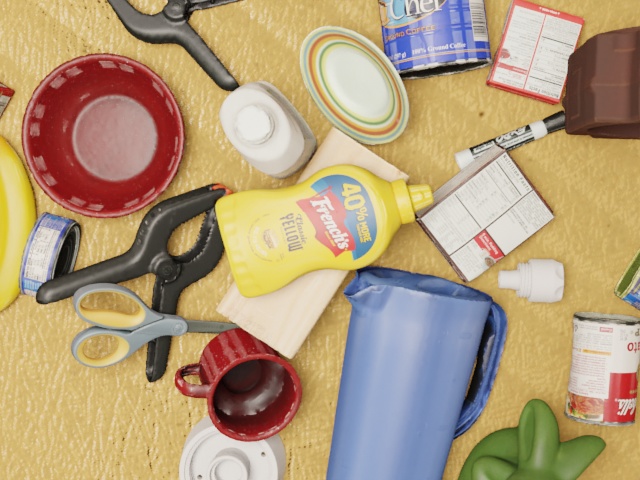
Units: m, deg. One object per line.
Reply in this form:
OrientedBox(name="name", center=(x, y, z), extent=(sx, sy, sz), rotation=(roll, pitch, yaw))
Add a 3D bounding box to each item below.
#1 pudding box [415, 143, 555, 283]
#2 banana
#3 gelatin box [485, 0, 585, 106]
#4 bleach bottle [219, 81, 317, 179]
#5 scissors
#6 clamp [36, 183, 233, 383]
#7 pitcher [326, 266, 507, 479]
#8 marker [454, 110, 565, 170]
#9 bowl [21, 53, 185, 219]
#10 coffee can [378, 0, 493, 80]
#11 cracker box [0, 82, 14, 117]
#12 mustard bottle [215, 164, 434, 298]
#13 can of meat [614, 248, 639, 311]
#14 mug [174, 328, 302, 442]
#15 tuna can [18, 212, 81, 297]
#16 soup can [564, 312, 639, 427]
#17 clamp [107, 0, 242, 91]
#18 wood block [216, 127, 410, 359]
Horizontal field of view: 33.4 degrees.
OrientedBox(name="pudding box", center=(0.160, -0.025, 1.051), extent=(0.113, 0.039, 0.090), rotation=(-38, 104, 2))
OrientedBox(name="banana", center=(-0.322, -0.005, 1.083), extent=(0.069, 0.037, 0.198), rotation=(12, 94, -9))
OrientedBox(name="gelatin box", center=(0.212, -0.185, 1.053), extent=(0.073, 0.030, 0.089), rotation=(16, 94, 0))
OrientedBox(name="bleach bottle", center=(-0.053, -0.103, 0.959), extent=(0.068, 0.251, 0.102), rotation=(-41, 91, 3))
OrientedBox(name="scissors", center=(-0.156, 0.099, 1.052), extent=(0.201, 0.016, 0.096), rotation=(23, 105, -31))
OrientedBox(name="clamp", center=(-0.155, 0.034, 1.062), extent=(0.210, 0.036, 0.164), rotation=(-45, 125, -9))
OrientedBox(name="pitcher", center=(0.087, 0.153, 1.036), extent=(0.149, 0.145, 0.243), rotation=(13, 97, 14))
OrientedBox(name="marker", center=(0.193, -0.100, 1.063), extent=(0.121, 0.020, 0.020), rotation=(-22, 92, 4))
OrientedBox(name="bowl", center=(-0.210, -0.103, 1.064), extent=(0.162, 0.055, 0.162), rotation=(0, 93, 3))
OrientedBox(name="coffee can", center=(0.105, -0.230, 1.019), extent=(0.103, 0.103, 0.140), rotation=(-8, 93, 3))
OrientedBox(name="cracker box", center=(-0.443, -0.135, 1.066), extent=(0.213, 0.072, 0.164), rotation=(31, 94, 2))
OrientedBox(name="mustard bottle", center=(0.008, -0.016, 0.966), extent=(0.191, 0.058, 0.096), rotation=(-15, 91, 2))
OrientedBox(name="can of meat", center=(0.351, 0.036, 1.045), extent=(0.084, 0.057, 0.102), rotation=(32, 93, 3))
OrientedBox(name="mug", center=(-0.084, 0.137, 1.042), extent=(0.117, 0.081, 0.093), rotation=(0, 109, -18))
OrientedBox(name="tuna can", center=(-0.267, 0.017, 1.058), extent=(0.034, 0.086, 0.086), rotation=(15, 94, 0))
OrientedBox(name="soup can", center=(0.278, 0.125, 1.047), extent=(0.068, 0.068, 0.102), rotation=(4, 93, 2))
OrientedBox(name="clamp", center=(-0.138, -0.216, 1.061), extent=(0.171, 0.039, 0.120), rotation=(10, 78, 4))
OrientedBox(name="wood block", center=(-0.006, 0.002, 1.043), extent=(0.090, 0.091, 0.206), rotation=(33, 94, 0))
